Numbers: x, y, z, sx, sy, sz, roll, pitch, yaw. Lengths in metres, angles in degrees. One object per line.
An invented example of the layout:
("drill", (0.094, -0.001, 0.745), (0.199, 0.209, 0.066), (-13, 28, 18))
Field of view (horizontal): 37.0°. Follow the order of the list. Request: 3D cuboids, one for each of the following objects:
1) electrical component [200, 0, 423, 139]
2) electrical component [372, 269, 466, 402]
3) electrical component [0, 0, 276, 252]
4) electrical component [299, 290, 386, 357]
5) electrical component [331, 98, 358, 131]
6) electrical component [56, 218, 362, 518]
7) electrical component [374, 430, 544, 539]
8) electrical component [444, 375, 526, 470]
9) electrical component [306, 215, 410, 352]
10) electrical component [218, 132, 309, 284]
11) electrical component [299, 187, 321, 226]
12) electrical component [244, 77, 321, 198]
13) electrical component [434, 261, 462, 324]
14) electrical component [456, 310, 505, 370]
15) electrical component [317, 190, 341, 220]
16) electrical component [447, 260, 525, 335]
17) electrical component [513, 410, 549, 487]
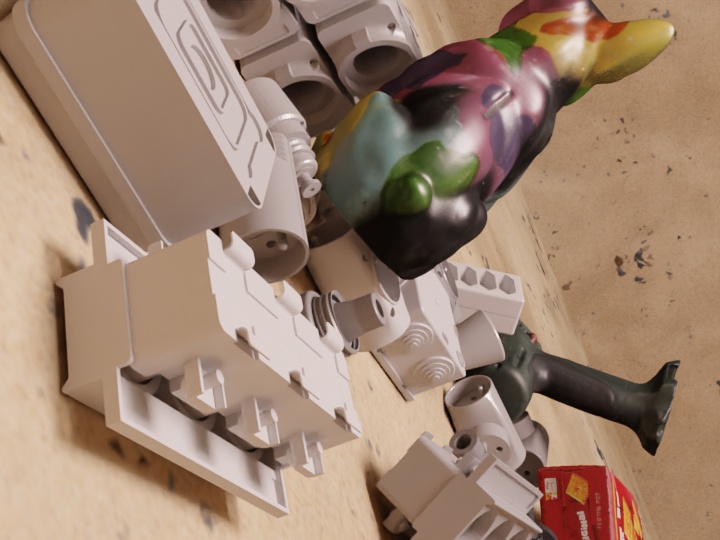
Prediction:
("electrical component", (-0.036, -0.165, 0.682), (0.186, 0.105, 0.060), (49, 23, -54))
("electrical component", (0.035, 0.031, 0.774), (0.099, 0.048, 0.099), (-98, 161, -45))
("electrical component", (-0.088, -0.072, 0.440), (0.078, 0.057, 0.113), (-86, 151, -61))
("electrical component", (-0.018, 0.030, 0.540), (0.048, 0.062, 0.048), (-22, 90, -77))
("electrical component", (0.018, -0.118, 0.840), (0.048, 0.100, 0.099), (-109, 175, -82))
("electrical component", (-0.050, 0.037, 0.404), (0.121, 0.063, 0.078), (48, 24, -55))
("electrical component", (0.060, 0.144, 0.651), (0.063, 0.078, 0.121), (42, -1, 30))
("electrical component", (0.105, 0.140, 0.890), (0.079, 0.043, 0.077), (-84, 149, -63))
("electrical component", (0.000, 0.000, 0.688), (0.077, 0.044, 0.079), (63, 20, -20))
("electrical component", (-0.053, -0.038, 0.552), (0.043, 0.043, 0.081), (52, 21, -50))
("electrical component", (-0.041, -0.037, 0.615), (0.061, 0.035, 0.035), (-86, 151, -57))
("electrical component", (-0.047, -0.072, 0.598), (0.078, 0.040, 0.040), (54, 7, 24))
("electrical component", (0.060, 0.026, 0.894), (0.077, 0.044, 0.079), (-90, 155, -58))
("electrical component", (0.075, 0.064, 0.844), (0.044, 0.065, 0.044), (156, -90, -85))
("electrical component", (-0.010, -0.045, 0.739), (0.040, 0.040, 0.078), (13, 56, -74))
("electrical component", (0.096, 0.039, 0.970), (0.047, 0.083, 0.075), (-86, -171, -62))
("electrical component", (0.151, 0.161, 1.030), (0.079, 0.044, 0.077), (67, 16, -8))
